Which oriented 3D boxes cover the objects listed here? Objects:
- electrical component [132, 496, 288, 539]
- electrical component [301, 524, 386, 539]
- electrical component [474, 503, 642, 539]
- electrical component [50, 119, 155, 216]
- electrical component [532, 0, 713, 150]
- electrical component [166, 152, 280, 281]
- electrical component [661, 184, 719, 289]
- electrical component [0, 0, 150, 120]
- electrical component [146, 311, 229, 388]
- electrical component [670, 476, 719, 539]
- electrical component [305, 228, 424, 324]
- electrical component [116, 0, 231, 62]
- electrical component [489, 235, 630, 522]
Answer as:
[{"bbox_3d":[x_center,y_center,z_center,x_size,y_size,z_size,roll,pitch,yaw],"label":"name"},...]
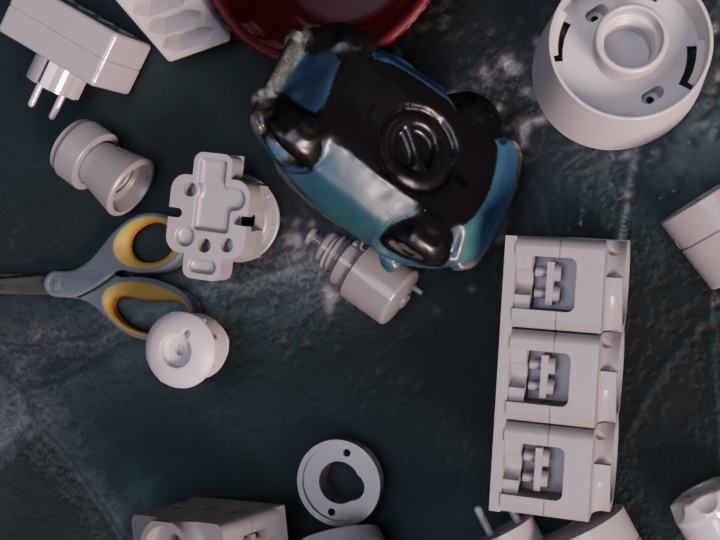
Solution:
[{"bbox_3d":[-0.092,0.226,0.677,0.089,0.062,0.150,-6,90,42],"label":"electrical component"},{"bbox_3d":[-0.008,0.191,0.663,0.058,0.078,0.057,-37,56,45],"label":"electrical component"},{"bbox_3d":[0.094,0.169,0.638,0.138,0.052,0.073,-29,83,17],"label":"electrical component"},{"bbox_3d":[-0.172,-0.069,0.719,0.055,0.045,0.045,35,101,14],"label":"electrical component"},{"bbox_3d":[0.151,-0.123,0.620,0.099,0.064,0.099,-1,84,6],"label":"electrical component"},{"bbox_3d":[-0.085,-0.034,0.686,0.058,0.057,0.078,8,94,17],"label":"electrical component"},{"bbox_3d":[0.205,-0.022,0.599,0.055,0.055,0.047,-34,85,15],"label":"electrical component"},{"bbox_3d":[-0.199,-0.139,0.724,0.083,0.047,0.075,31,100,14],"label":"electrical component"},{"bbox_3d":[-0.105,0.049,0.692,0.048,0.062,0.048,1,92,17],"label":"electrical component"},{"bbox_3d":[0.208,0.151,0.608,0.043,0.043,0.062,-30,84,16],"label":"electrical component"},{"bbox_3d":[0.000,0.000,0.669,0.078,0.040,0.040,35,101,13],"label":"electrical component"},{"bbox_3d":[-0.119,-0.188,0.692,0.047,0.065,0.076,-15,58,17],"label":"electrical component"},{"bbox_3d":[0.116,0.056,0.609,0.062,0.089,0.150,4,93,17],"label":"electrical component"}]
